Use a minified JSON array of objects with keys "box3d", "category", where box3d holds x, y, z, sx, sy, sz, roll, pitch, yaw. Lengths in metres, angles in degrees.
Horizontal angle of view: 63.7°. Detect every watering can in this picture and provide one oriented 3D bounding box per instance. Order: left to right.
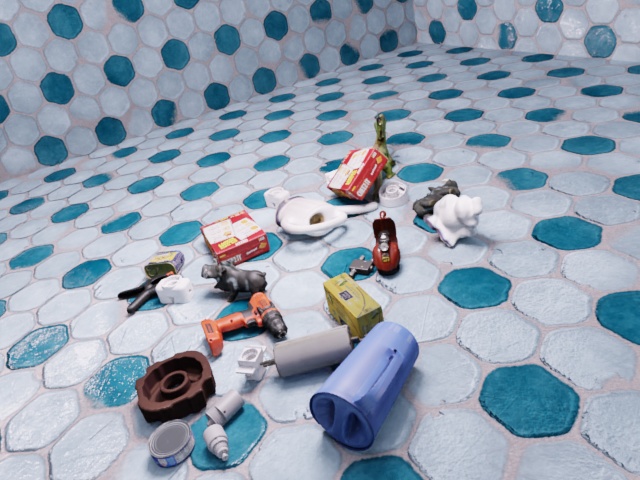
[{"box3d":[0.005,-0.083,1.656,0.351,0.102,0.226,-20,26,-39],"category":"watering can"}]

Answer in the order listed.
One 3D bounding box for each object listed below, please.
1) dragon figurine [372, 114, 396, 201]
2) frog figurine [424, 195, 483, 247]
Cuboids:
[{"box3d":[0.209,-0.329,1.856,0.122,0.238,0.419,-3,29,9],"category":"dragon figurine"},{"box3d":[0.387,-0.072,1.417,0.123,0.156,0.140,1,51,-41],"category":"frog figurine"}]
